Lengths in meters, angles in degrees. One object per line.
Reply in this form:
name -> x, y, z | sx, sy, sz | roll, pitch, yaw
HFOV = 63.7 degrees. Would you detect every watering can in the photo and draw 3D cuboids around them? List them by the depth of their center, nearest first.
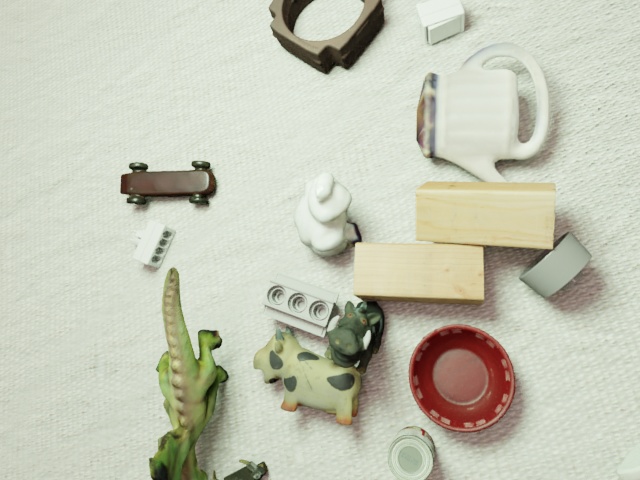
watering can -> 0.280, -0.176, 0.900 | 0.224, 0.103, 0.349 | 2, 85, 16

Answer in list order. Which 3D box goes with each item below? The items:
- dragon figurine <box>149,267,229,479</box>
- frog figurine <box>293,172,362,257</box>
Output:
dragon figurine -> -0.216, 0.269, 0.798 | 0.122, 0.401, 0.248 | -6, 34, -2
frog figurine -> 0.003, -0.045, 0.898 | 0.122, 0.158, 0.139 | -9, 74, 13
